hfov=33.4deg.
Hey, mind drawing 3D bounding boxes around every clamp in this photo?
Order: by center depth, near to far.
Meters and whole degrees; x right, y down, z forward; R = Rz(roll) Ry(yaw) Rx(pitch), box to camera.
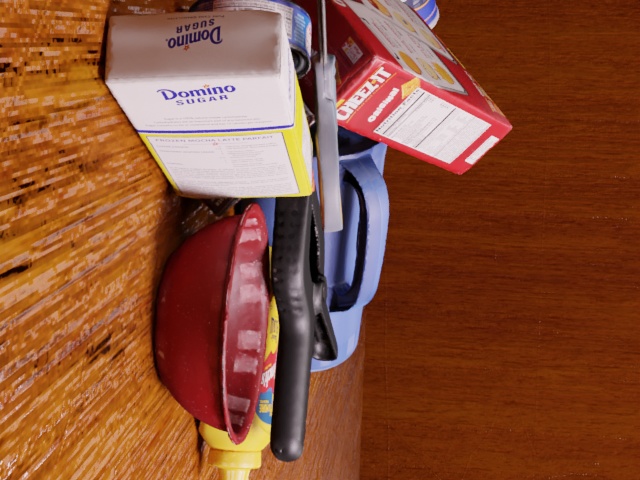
[{"bbox_3d":[-0.016,0.049,0.805,0.164,0.036,0.210,-71,160,-59],"label":"clamp"}]

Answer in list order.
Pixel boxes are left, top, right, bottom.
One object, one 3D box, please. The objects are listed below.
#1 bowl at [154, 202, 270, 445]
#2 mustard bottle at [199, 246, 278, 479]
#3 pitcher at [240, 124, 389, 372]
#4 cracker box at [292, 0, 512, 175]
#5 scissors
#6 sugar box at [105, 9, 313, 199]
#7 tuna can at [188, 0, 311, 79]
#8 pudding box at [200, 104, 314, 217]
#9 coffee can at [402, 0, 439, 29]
[{"bbox_3d":[-0.073,0.054,0.714,0.162,0.055,0.162,3,90,-84],"label":"bowl"},{"bbox_3d":[-0.062,0.101,0.835,0.096,0.058,0.191,48,45,-79],"label":"mustard bottle"},{"bbox_3d":[-0.006,0.001,0.957,0.149,0.145,0.243,-68,163,-57],"label":"pitcher"},{"bbox_3d":[0.041,-0.147,0.860,0.213,0.072,0.164,14,37,-52],"label":"cracker box"},{"bbox_3d":[0.002,-0.107,0.704,0.096,0.016,0.202,-99,-174,-76],"label":"scissors"},{"bbox_3d":[-0.057,-0.073,0.621,0.176,0.093,0.048,78,11,-70],"label":"sugar box"},{"bbox_3d":[-0.048,-0.134,0.715,0.086,0.086,0.034,68,24,-76],"label":"tuna can"},{"bbox_3d":[-0.046,-0.067,0.773,0.090,0.039,0.113,-46,-176,12],"label":"pudding box"},{"bbox_3d":[0.056,-0.276,1.072,0.102,0.103,0.140,-80,157,-50],"label":"coffee can"}]
